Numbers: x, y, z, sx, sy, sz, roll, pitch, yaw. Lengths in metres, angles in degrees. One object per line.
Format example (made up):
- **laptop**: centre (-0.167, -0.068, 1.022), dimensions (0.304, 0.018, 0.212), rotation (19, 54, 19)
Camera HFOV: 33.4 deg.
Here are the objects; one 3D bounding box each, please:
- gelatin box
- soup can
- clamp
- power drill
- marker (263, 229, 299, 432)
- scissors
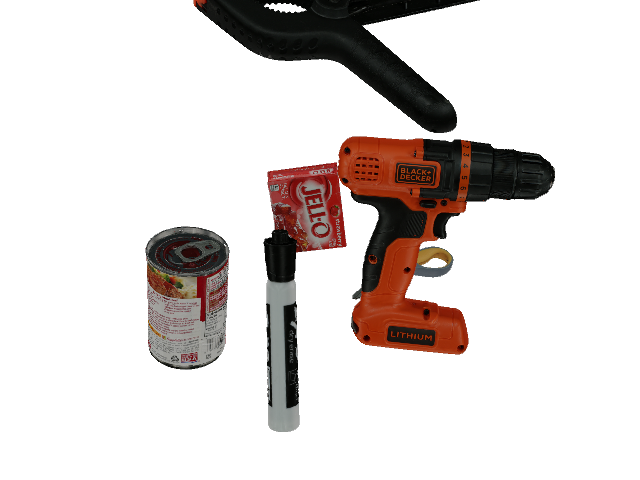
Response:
- **gelatin box**: centre (-0.014, -0.032, 1.101), dimensions (0.073, 0.089, 0.030), rotation (-6, 30, 0)
- **soup can**: centre (-0.111, 0.049, 0.895), dimensions (0.068, 0.102, 0.068), rotation (4, 34, -3)
- **clamp**: centre (0.011, -0.145, 0.730), dimensions (0.210, 0.164, 0.036), rotation (9, -41, 3)
- **power drill**: centre (0.102, 0.003, 0.932), dimensions (0.184, 0.188, 0.057), rotation (6, 17, 4)
- **marker**: centre (-0.022, 0.052, 0.617), dimensions (0.020, 0.121, 0.020), rotation (0, 17, 0)
- **scissors**: centre (0.078, 0.026, 1.261), dimensions (0.201, 0.016, 0.096), rotation (-10, 40, -44)
